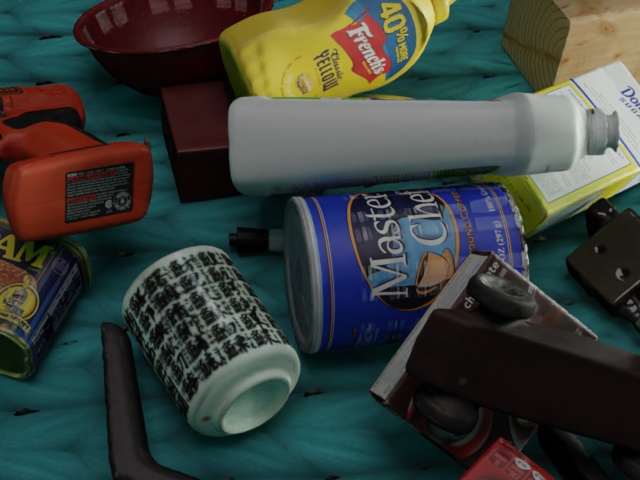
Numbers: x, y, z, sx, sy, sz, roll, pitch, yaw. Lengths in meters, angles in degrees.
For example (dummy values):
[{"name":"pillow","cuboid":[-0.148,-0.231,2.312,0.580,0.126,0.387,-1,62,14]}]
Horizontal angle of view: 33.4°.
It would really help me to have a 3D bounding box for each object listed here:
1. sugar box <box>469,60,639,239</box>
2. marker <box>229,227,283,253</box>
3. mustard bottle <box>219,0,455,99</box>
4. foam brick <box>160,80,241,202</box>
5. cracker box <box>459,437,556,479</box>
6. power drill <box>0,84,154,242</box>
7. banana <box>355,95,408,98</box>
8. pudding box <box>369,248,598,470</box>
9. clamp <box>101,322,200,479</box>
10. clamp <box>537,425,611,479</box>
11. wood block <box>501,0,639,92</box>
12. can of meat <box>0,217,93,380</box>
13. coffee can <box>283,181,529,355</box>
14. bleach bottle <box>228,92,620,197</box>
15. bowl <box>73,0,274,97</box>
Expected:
[{"name":"sugar box","cuboid":[0.190,-0.071,0.806,0.175,0.048,0.093,-21,71,-37]},{"name":"marker","cuboid":[-0.005,0.001,0.769,0.121,0.020,0.020,1,48,-5]},{"name":"mustard bottle","cuboid":[0.024,-0.153,0.808,0.191,0.096,0.058,-28,43,-10]},{"name":"foam brick","cuboid":[-0.089,-0.075,0.808,0.051,0.053,0.078,-9,49,-13]},{"name":"cracker box","cuboid":[0.082,0.226,0.520,0.213,0.072,0.164,-40,62,-22]},{"name":"power drill","cuboid":[-0.216,-0.060,0.728,0.184,0.057,0.188,-15,32,-37]},{"name":"banana","cuboid":[0.079,-0.078,0.840,0.198,0.037,0.069,11,70,7]},{"name":"pudding box","cuboid":[0.098,0.075,0.644,0.090,0.039,0.113,38,82,-16]},{"name":"clamp","cuboid":[-0.113,0.147,0.613,0.210,0.036,0.164,31,62,20]},{"name":"clamp","cuboid":[0.166,0.186,0.609,0.172,0.039,0.120,32,59,30]},{"name":"wood block","cuboid":[0.275,-0.194,0.922,0.205,0.090,0.091,-13,51,-15]},{"name":"can of meat","cuboid":[-0.214,0.035,0.696,0.102,0.057,0.084,15,51,9]},{"name":"coffee can","cuboid":[0.053,0.017,0.704,0.140,0.103,0.103,-5,49,-10]},{"name":"bleach bottle","cuboid":[0.069,-0.067,0.717,0.251,0.102,0.068,-2,92,6]},{"name":"bowl","cuboid":[-0.113,-0.159,0.861,0.162,0.055,0.162,-6,32,3]}]
